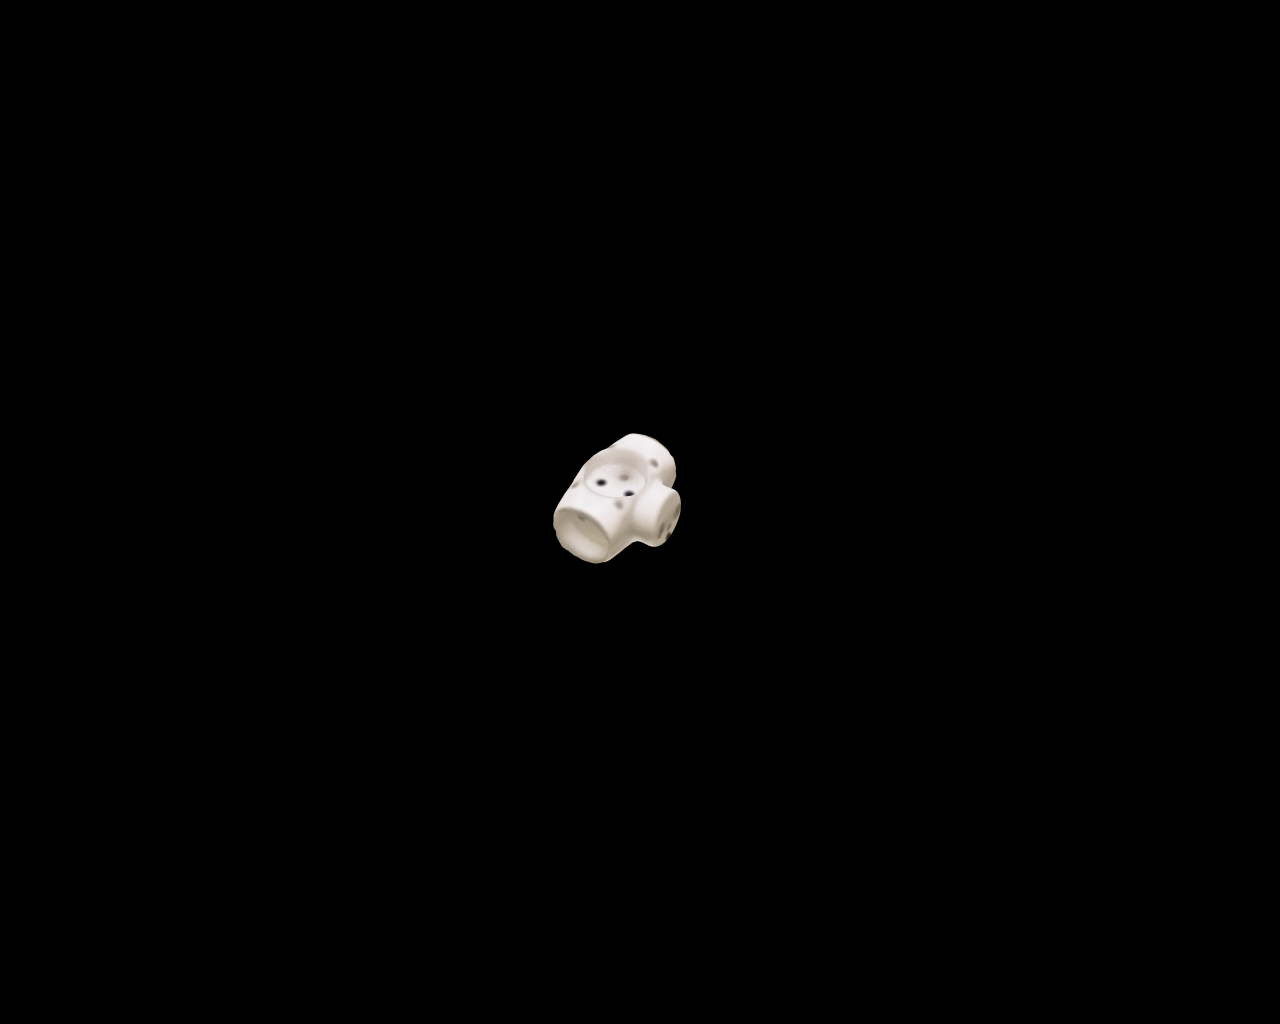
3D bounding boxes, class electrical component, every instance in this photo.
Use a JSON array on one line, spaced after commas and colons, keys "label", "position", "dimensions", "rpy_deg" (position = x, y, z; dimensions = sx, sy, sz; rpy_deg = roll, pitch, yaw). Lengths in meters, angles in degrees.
[{"label": "electrical component", "position": [0.001, -0.003, 0.650], "dimensions": [0.079, 0.044, 0.077], "rpy_deg": [24, 50, 22]}]
